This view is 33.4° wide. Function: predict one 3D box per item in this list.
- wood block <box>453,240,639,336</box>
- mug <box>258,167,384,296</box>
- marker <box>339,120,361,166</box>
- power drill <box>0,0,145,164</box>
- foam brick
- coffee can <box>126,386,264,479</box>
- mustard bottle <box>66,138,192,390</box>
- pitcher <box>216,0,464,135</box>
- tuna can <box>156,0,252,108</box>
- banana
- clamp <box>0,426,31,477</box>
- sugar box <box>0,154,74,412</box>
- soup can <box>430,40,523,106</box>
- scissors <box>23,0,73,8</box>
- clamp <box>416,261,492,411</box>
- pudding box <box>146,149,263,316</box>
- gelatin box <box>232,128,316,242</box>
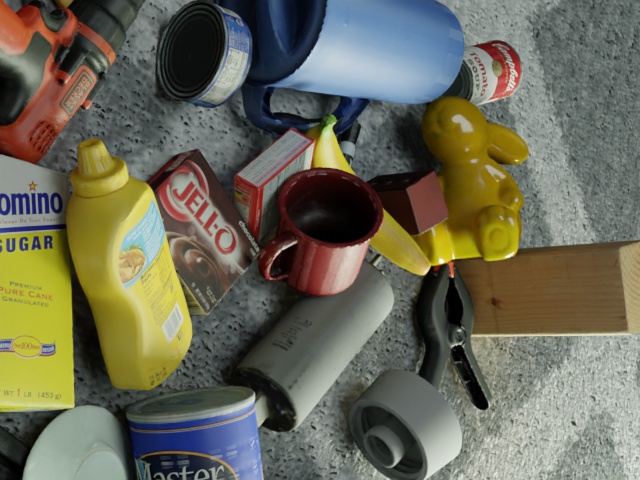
[{"bbox_3d":[0.255,0.053,1.155,0.090,0.207,0.091,-9,93,-47],"label":"wood block"},{"bbox_3d":[-0.006,0.001,0.941,0.117,0.093,0.082,-31,153,-33],"label":"mug"},{"bbox_3d":[0.020,-0.066,1.054,0.020,0.020,0.121,31,65,-41],"label":"marker"},{"bbox_3d":[-0.202,-0.166,0.744,0.184,0.057,0.187,-62,152,-17],"label":"power drill"},{"bbox_3d":[0.079,-0.036,1.071,0.052,0.078,0.051,-31,110,-44],"label":"foam brick"},{"bbox_3d":[-0.094,0.195,0.849,0.102,0.103,0.140,-9,93,-47],"label":"coffee can"},{"bbox_3d":[-0.147,0.013,0.801,0.096,0.058,0.191,-63,149,-53],"label":"mustard bottle"},{"bbox_3d":[0.026,-0.184,1.003,0.242,0.149,0.145,3,59,-49],"label":"pitcher"},{"bbox_3d":[-0.096,-0.154,0.891,0.033,0.086,0.086,11,78,-47],"label":"tuna can"},{"bbox_3d":[0.035,-0.039,1.005,0.037,0.070,0.197,-45,120,-12],"label":"banana"},{"bbox_3d":[-0.282,0.113,0.703,0.164,0.036,0.210,-39,115,-49],"label":"clamp"},{"bbox_3d":[-0.220,0.031,0.747,0.093,0.048,0.176,14,69,-54],"label":"sugar box"},{"bbox_3d":[0.170,-0.183,1.188,0.102,0.069,0.068,-21,101,-45],"label":"soup can"},{"bbox_3d":[-0.215,-0.254,0.826,0.096,0.016,0.202,-27,107,-46],"label":"scissors"},{"bbox_3d":[0.145,0.111,1.155,0.120,0.039,0.171,16,75,-48],"label":"clamp"},{"bbox_3d":[-0.109,-0.006,0.898,0.090,0.039,0.113,-51,122,-38],"label":"pudding box"},{"bbox_3d":[-0.043,-0.048,0.952,0.089,0.030,0.073,-46,157,-38],"label":"gelatin box"}]
